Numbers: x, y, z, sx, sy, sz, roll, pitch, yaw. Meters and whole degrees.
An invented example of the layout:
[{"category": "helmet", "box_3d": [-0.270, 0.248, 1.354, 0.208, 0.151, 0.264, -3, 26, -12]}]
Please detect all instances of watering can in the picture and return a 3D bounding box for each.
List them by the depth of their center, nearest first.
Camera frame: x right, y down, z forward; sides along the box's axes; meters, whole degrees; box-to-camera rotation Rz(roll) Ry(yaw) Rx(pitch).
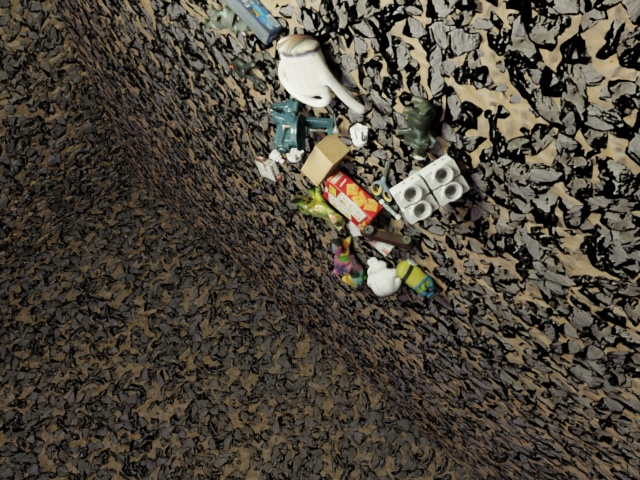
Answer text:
[{"category": "watering can", "box_3d": [-0.010, -0.484, 1.507, 0.351, 0.105, 0.219, 26, 148, 40]}]

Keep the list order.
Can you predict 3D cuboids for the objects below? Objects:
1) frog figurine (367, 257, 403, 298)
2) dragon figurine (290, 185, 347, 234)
[{"category": "frog figurine", "box_3d": [0.254, 0.146, 2.076, 0.136, 0.125, 0.157, -16, 110, 27]}, {"category": "dragon figurine", "box_3d": [0.006, -0.106, 2.110, 0.241, 0.123, 0.411, 47, 175, -10]}]
